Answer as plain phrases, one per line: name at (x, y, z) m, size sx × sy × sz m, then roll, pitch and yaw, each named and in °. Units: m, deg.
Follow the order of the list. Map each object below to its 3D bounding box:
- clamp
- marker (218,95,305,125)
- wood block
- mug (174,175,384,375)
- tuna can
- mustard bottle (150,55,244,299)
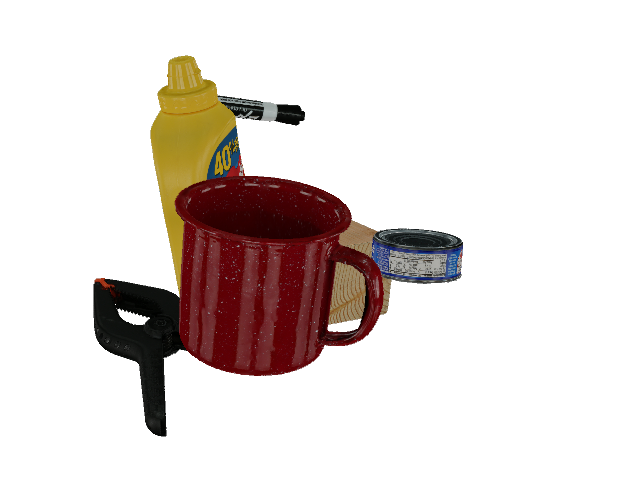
clamp at (-0.140, 0.091, 1.015) m, size 0.164 × 0.036 × 0.210 m, roll -21°, pitch 41°, yaw -33°
marker at (-0.072, -0.120, 0.970) m, size 0.121 × 0.020 × 0.020 m, roll 4°, pitch -2°, yaw -20°
wood block at (-0.017, 0.016, 1.225) m, size 0.090 × 0.090 × 0.206 m, roll -8°, pitch 21°, yaw -36°
mug at (-0.022, 0.022, 0.569) m, size 0.117 × 0.081 × 0.093 m, roll 13°, pitch 24°, yaw 16°
tuna can at (0.089, 0.013, 0.993) m, size 0.086 × 0.034 × 0.086 m, roll 3°, pitch 12°, yaw -1°
mustard bottle at (-0.083, -0.038, 0.768) m, size 0.058 × 0.191 × 0.096 m, roll -1°, pitch 25°, yaw 16°
